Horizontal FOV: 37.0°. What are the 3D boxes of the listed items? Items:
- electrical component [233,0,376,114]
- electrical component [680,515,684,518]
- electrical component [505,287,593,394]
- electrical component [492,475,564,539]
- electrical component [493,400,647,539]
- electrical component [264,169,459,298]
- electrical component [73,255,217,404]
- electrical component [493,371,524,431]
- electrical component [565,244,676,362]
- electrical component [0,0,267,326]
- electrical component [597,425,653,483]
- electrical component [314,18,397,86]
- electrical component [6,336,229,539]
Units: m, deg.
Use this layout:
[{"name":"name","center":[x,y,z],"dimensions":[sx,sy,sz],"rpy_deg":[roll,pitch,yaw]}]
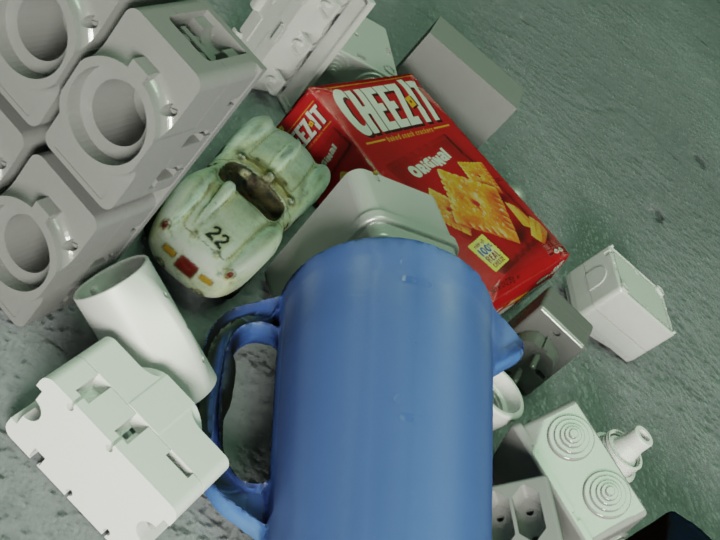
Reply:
[{"name":"electrical component","center":[-0.050,-0.195,0.851],"dimensions":[0.063,0.121,0.078],"rpy_deg":[0,53,-45]},{"name":"electrical component","center":[0.238,0.212,0.780],"dimensions":[0.055,0.045,0.045],"rpy_deg":[43,32,-3]},{"name":"electrical component","center":[0.131,0.062,0.813],"dimensions":[0.047,0.065,0.076],"rpy_deg":[44,32,-1]},{"name":"electrical component","center":[0.080,0.168,0.636],"dimensions":[0.047,0.083,0.075],"rpy_deg":[-96,169,-45]},{"name":"electrical component","center":[0.132,0.141,0.692],"dimensions":[0.048,0.099,0.099],"rpy_deg":[-23,66,-17]},{"name":"electrical component","center":[0.000,0.000,0.693],"dimensions":[0.078,0.113,0.057],"rpy_deg":[18,38,-36]},{"name":"electrical component","center":[-0.117,0.032,0.581],"dimensions":[0.077,0.043,0.079],"rpy_deg":[63,-10,-20]},{"name":"electrical component","center":[0.070,0.096,0.705],"dimensions":[0.044,0.065,0.044],"rpy_deg":[29,34,-23]},{"name":"electrical component","center":[0.235,0.036,0.970],"dimensions":[0.096,0.061,0.061],"rpy_deg":[37,32,-27]},{"name":"electrical component","center":[-0.147,-0.069,0.536],"dimensions":[0.105,0.186,0.060],"rpy_deg":[48,32,6]},{"name":"electrical component","center":[0.187,0.138,0.792],"dimensions":[0.043,0.062,0.043],"rpy_deg":[29,35,-23]},{"name":"electrical component","center":[-0.017,-0.193,0.954],"dimensions":[0.100,0.048,0.099],"rpy_deg":[23,38,-30]},{"name":"electrical component","center":[-0.115,0.084,0.526],"dimensions":[0.089,0.050,0.056],"rpy_deg":[46,33,2]}]
